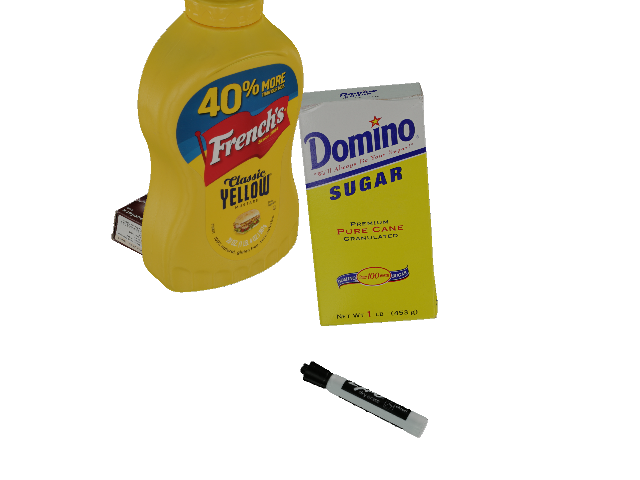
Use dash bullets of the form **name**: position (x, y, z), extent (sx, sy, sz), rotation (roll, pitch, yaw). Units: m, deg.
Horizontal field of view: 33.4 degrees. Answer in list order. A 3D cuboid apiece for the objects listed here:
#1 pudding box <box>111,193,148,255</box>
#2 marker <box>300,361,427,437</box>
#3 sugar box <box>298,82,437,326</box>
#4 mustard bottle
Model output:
- **pudding box**: position (-0.134, -0.007, 1.052), extent (0.113, 0.039, 0.089), rotation (24, 28, 16)
- **marker**: position (0.037, 0.138, 0.940), extent (0.121, 0.020, 0.020), rotation (25, 7, 17)
- **sugar box**: position (0.037, -0.025, 0.803), extent (0.093, 0.176, 0.048), rotation (-5, 22, 5)
- **mustard bottle**: position (-0.054, -0.067, 0.592), extent (0.096, 0.192, 0.058), rotation (-20, 41, -31)
